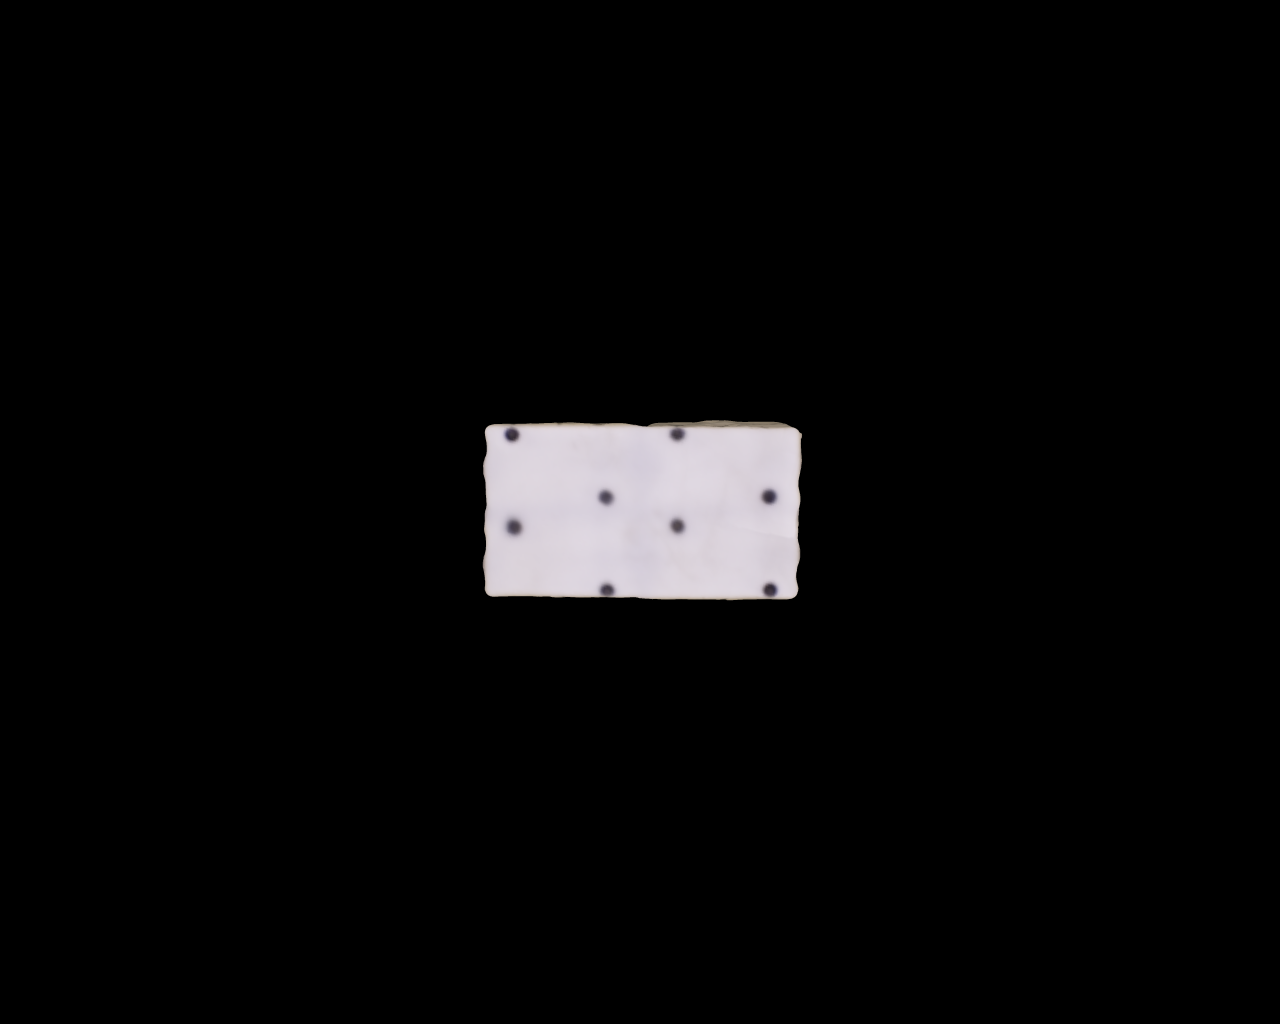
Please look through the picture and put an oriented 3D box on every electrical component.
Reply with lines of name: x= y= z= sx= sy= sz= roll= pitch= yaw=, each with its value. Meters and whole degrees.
electrical component: x=0.001 y=-0.003 z=0.650 sx=0.186 sy=0.105 sz=0.060 roll=0 pitch=4 yaw=0
